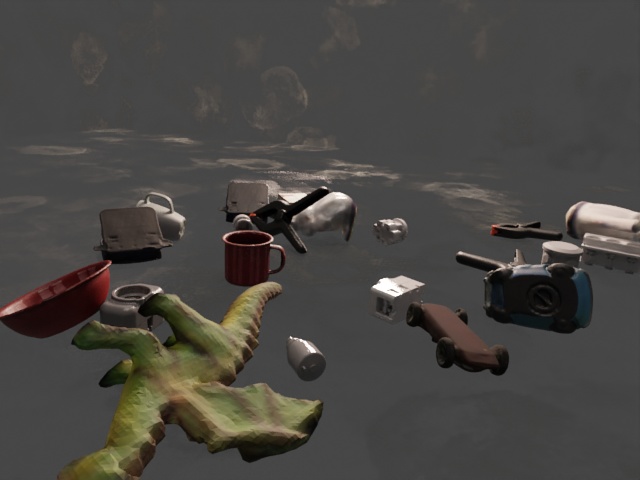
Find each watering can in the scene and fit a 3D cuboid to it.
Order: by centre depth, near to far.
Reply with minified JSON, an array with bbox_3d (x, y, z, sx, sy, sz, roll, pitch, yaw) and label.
[{"bbox_3d":[0.713,-0.035,1.259,0.226,0.104,0.346,21,5,42],"label":"watering can"}]

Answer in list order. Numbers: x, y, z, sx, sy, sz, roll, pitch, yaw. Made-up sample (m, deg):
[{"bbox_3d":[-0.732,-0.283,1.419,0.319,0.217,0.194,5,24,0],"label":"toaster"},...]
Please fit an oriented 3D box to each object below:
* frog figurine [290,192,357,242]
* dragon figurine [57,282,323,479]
[{"bbox_3d":[0.004,-0.062,1.239,0.159,0.120,0.141,14,35,-5],"label":"frog figurine"},{"bbox_3d":[-0.106,0.155,0.570,0.245,0.120,0.414,29,32,30],"label":"dragon figurine"}]
